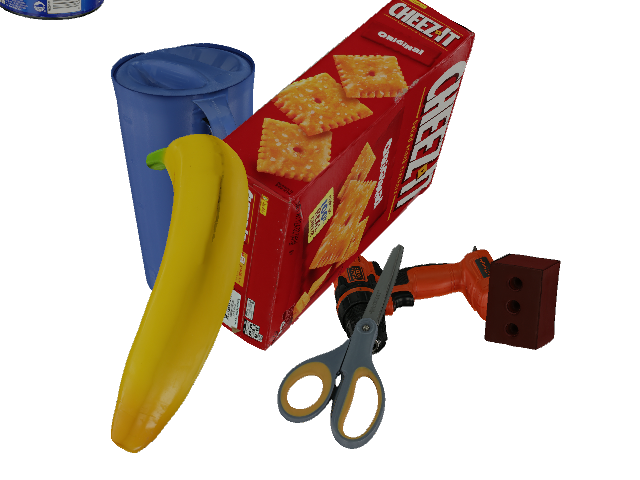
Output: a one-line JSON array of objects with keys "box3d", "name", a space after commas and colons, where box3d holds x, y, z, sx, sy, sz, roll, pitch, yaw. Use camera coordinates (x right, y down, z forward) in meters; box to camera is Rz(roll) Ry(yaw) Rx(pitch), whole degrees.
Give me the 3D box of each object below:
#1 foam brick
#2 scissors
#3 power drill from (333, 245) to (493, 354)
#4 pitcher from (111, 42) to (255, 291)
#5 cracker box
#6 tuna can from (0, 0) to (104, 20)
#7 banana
[{"box3d": [0.187, 0.056, 0.989, 0.053, 0.078, 0.051, 8, 14, 29], "name": "foam brick"}, {"box3d": [0.018, 0.082, 0.893, 0.096, 0.201, 0.016, 1, -39, 6], "name": "scissors"}, {"box3d": [0.109, 0.064, 1.186, 0.187, 0.057, 0.184, -3, 28, -5], "name": "power drill"}, {"box3d": [-0.122, -0.057, 1.035, 0.145, 0.243, 0.149, 8, 32, 15], "name": "pitcher"}, {"box3d": [0.011, -0.047, 0.735, 0.072, 0.164, 0.213, 34, 54, 17], "name": "cracker box"}, {"box3d": [-0.204, -0.198, 0.801, 0.086, 0.034, 0.086, 6, 36, -4], "name": "tuna can"}, {"box3d": [-0.063, 0.008, 0.513, 0.037, 0.198, 0.070, 26, -52, -23], "name": "banana"}]
